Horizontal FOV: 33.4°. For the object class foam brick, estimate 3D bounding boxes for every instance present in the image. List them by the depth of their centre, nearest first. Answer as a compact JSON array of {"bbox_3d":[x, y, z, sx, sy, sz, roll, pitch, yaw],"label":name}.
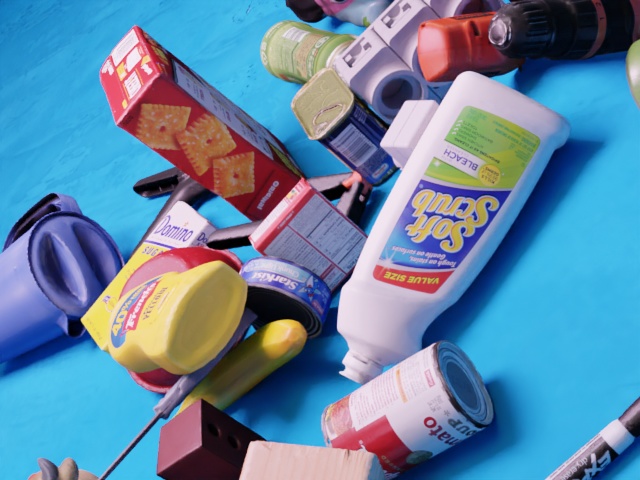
[{"bbox_3d":[-0.087,0.176,0.870,0.051,0.078,0.053,-38,33,23],"label":"foam brick"}]

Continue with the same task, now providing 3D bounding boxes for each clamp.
[{"bbox_3d":[-0.029,-0.009,1.004,0.171,0.039,0.120,-45,64,3],"label":"clamp"},{"bbox_3d":[-0.151,-0.064,1.248,0.210,0.036,0.164,-35,35,25],"label":"clamp"}]

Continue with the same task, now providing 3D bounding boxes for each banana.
[{"bbox_3d":[-0.063,0.113,0.921,0.198,0.037,0.069,-42,13,37],"label":"banana"}]

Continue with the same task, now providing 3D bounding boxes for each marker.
[{"bbox_3d":[0.162,0.136,0.648,0.121,0.020,0.020,-44,31,10],"label":"marker"}]

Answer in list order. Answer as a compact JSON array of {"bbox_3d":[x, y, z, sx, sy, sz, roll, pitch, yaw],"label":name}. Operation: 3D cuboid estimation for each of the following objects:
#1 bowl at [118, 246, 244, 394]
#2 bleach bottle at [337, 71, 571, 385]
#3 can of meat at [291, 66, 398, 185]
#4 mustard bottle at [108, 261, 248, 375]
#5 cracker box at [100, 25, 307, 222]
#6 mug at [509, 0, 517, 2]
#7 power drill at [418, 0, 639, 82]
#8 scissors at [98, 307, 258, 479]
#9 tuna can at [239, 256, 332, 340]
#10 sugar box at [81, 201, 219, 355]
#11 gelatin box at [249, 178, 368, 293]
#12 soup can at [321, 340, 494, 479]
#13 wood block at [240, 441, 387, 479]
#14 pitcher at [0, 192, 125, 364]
[{"bbox_3d":[-0.147,0.066,1.046,0.162,0.055,0.162,-17,55,26],"label":"bowl"},{"bbox_3d":[0.093,0.001,0.823,0.251,0.102,0.068,-62,-3,-6],"label":"bleach bottle"},{"bbox_3d":[0.028,-0.106,1.015,0.057,0.083,0.102,-44,31,10],"label":"can of meat"},{"bbox_3d":[-0.138,0.071,0.933,0.192,0.058,0.096,-12,44,59],"label":"mustard bottle"},{"bbox_3d":[-0.114,-0.106,1.073,0.072,0.213,0.164,-47,31,9],"label":"cracker box"},{"bbox_3d":[0.197,-0.270,0.971,0.117,0.081,0.093,-55,31,-9],"label":"mug"},{"bbox_3d":[0.162,-0.161,0.842,0.188,0.184,0.057,5,103,58],"label":"power drill"},{"bbox_3d":[-0.126,0.136,0.917,0.201,0.016,0.096,-48,2,-7],"label":"scissors"},{"bbox_3d":[-0.034,0.051,0.926,0.086,0.086,0.033,-14,44,45],"label":"tuna can"},{"bbox_3d":[-0.180,0.044,1.162,0.176,0.048,0.093,-54,32,-2],"label":"sugar box"},{"bbox_3d":[-0.006,0.001,0.940,0.073,0.089,0.030,-47,27,5],"label":"gelatin box"},{"bbox_3d":[0.061,0.122,0.746,0.102,0.068,0.068,-34,34,24],"label":"soup can"},{"bbox_3d":[-0.018,0.242,0.673,0.091,0.090,0.206,2,53,19],"label":"wood block"},{"bbox_3d":[-0.357,0.060,1.294,0.243,0.145,0.149,-28,18,38],"label":"pitcher"}]
